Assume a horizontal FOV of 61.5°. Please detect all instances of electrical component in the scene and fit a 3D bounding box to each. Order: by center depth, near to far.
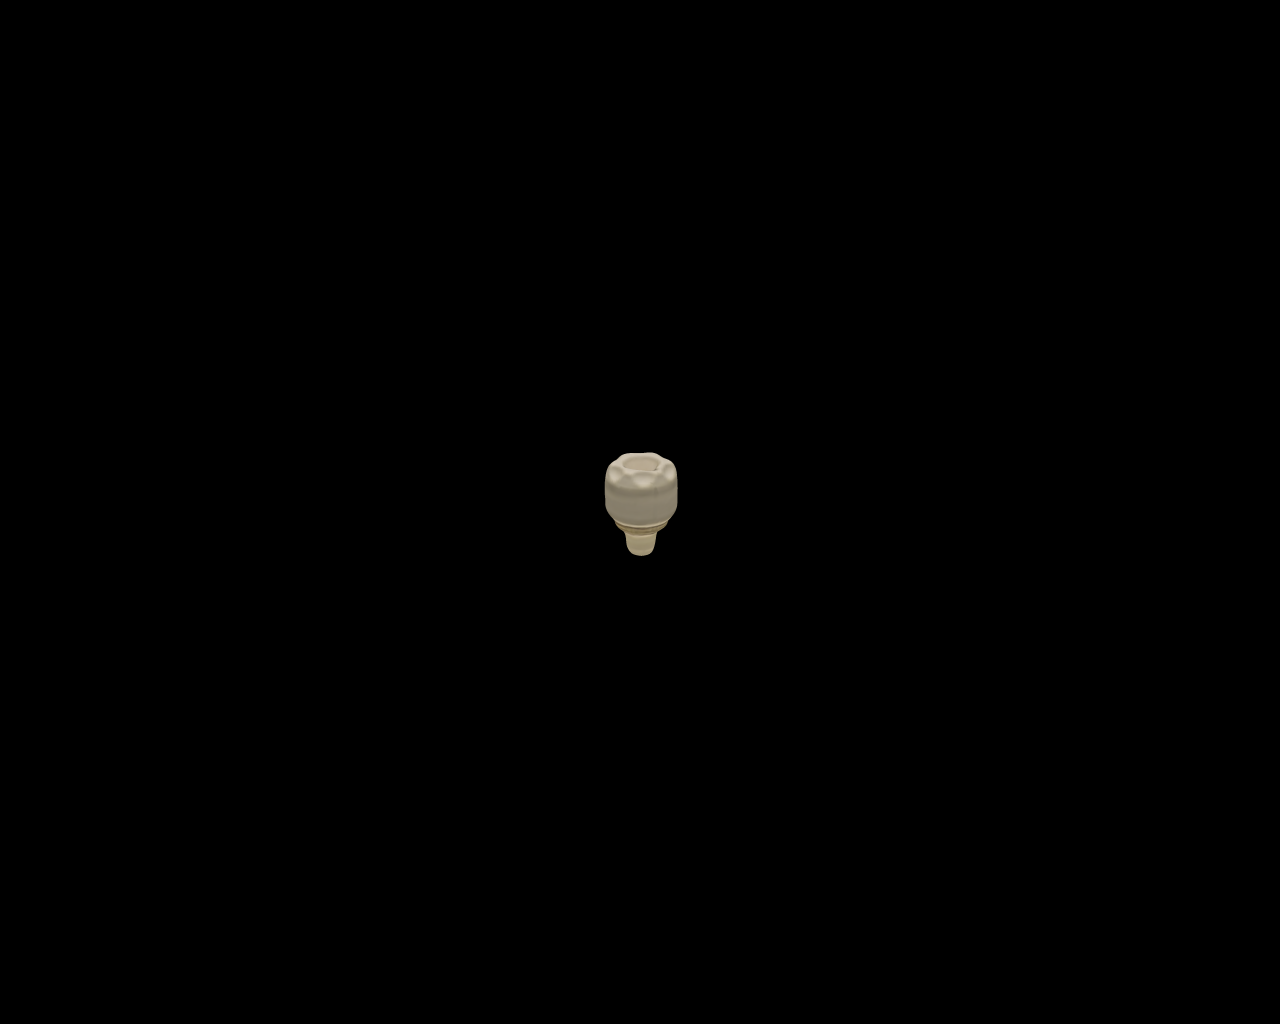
[{"bbox_3d":[0.001,-0.003,0.650,0.043,0.062,0.043,0,24,0],"label":"electrical component"}]
